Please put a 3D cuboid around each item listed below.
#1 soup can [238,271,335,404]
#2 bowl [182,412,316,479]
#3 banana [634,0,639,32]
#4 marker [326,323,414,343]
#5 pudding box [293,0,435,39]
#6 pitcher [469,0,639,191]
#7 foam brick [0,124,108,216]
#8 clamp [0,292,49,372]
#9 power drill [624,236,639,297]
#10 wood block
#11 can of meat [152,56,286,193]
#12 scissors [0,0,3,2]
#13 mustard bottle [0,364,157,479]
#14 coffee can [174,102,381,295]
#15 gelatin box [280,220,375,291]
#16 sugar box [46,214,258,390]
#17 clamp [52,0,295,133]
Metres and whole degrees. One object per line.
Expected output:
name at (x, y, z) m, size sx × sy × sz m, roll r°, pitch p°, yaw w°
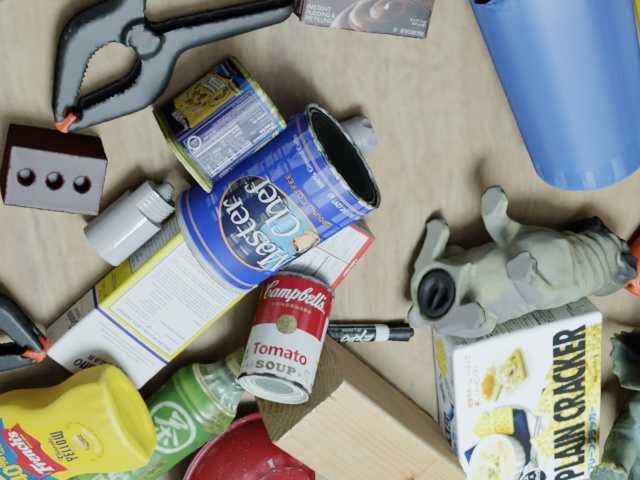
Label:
soup can at (-0.030, 0.088, 0.962) m, size 0.068 × 0.102 × 0.068 m, roll 12°, pitch 154°, yaw 6°
bowl at (-0.059, 0.252, 1.046) m, size 0.161 × 0.055 × 0.162 m, roll -16°, pitch 118°, yaw -33°
banana at (0.267, -0.182, 0.836) m, size 0.037 × 0.069 × 0.198 m, roll -12°, pitch 122°, yaw 14°
marker at (0.035, 0.091, 1.042) m, size 0.121 × 0.020 × 0.020 m, roll 1°, pitch 116°, yaw -18°
pudding box at (0.040, -0.217, 0.869) m, size 0.113 × 0.039 × 0.090 m, roll 3°, pitch 116°, yaw -18°
pitcher at (0.213, -0.170, 0.906) m, size 0.149 × 0.145 × 0.242 m, roll -20°, pitch 125°, yaw 8°
foam brick at (-0.217, -0.057, 0.867) m, size 0.078 × 0.051 × 0.053 m, roll 6°, pitch 114°, yaw -20°
clamp at (-0.321, 0.077, 0.905) m, size 0.171 × 0.039 × 0.120 m, roll 28°, pitch 114°, yaw -14°
power drill at (0.416, 0.005, 1.095) m, size 0.187 × 0.057 × 0.185 m, roll 28°, pitch 109°, yaw -25°
wood block at (0.040, 0.187, 1.040) m, size 0.091 × 0.090 × 0.205 m, roll -42°, pitch 126°, yaw 9°
can of meat at (-0.081, -0.097, 0.860) m, size 0.084 × 0.102 × 0.057 m, roll -37°, pitch 120°, yaw 2°
scissors at (-0.210, -0.244, 0.791) m, size 0.202 × 0.016 × 0.096 m, roll -34°, pitch 122°, yaw 2°
mustard bottle at (-0.248, 0.176, 0.954) m, size 0.192 × 0.058 × 0.096 m, roll -16°, pitch 115°, yaw 19°
coffee can at (-0.035, -0.033, 0.888) m, size 0.140 × 0.103 × 0.102 m, roll -33°, pitch 123°, yaw 18°
gelatin box at (-0.007, 0.001, 0.976) m, size 0.089 × 0.030 × 0.073 m, roll 29°, pitch 107°, yaw -27°
sugar box at (-0.151, 0.060, 0.954) m, size 0.176 × 0.048 × 0.093 m, roll -39°, pitch 121°, yaw 10°
clamp at (-0.144, -0.173, 0.835) m, size 0.210 × 0.036 × 0.164 m, roll -39°, pitch 124°, yaw 8°
